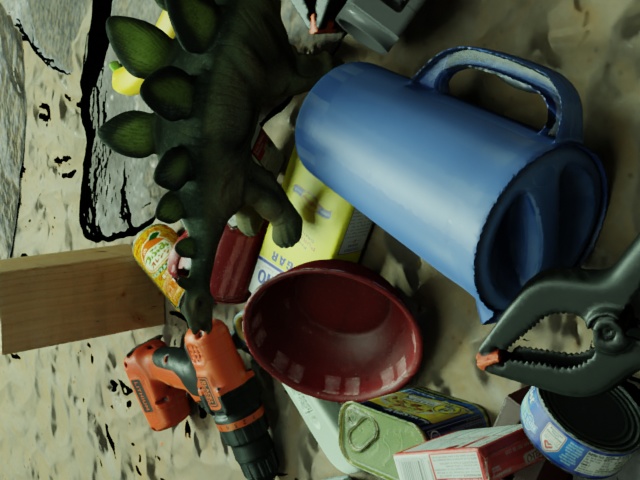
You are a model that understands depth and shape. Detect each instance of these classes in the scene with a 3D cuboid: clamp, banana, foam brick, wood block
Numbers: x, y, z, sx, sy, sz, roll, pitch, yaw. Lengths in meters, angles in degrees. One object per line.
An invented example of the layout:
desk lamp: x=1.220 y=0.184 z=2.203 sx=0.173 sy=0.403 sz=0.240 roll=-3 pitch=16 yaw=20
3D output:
clamp: x=0.205 y=0.062 z=0.711 sx=0.210 sy=0.036 sz=0.164 roll=-28 pitch=94 yaw=34
banana: x=-0.188 y=-0.210 z=1.181 sx=0.198 sy=0.037 sz=0.069 roll=-30 pitch=75 yaw=47
foam brick: x=0.166 y=0.158 z=0.825 sx=0.053 sy=0.051 sz=0.078 roll=38 pitch=123 yaw=38
clamp: x=0.000 y=-0.274 z=0.953 sx=0.120 sy=0.039 sz=0.171 roll=-11 pitch=95 yaw=53
wood block: x=-0.288 y=0.063 z=1.213 sx=0.091 sy=0.205 sz=0.090 roll=9 pitch=103 yaw=48

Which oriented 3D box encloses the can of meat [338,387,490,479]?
can of meat: x=0.080 y=0.163 z=0.901 sx=0.102 sy=0.083 sz=0.057 roll=12 pitch=105 yaw=47

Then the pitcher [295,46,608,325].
pitcher: x=0.092 y=-0.063 z=0.822 sx=0.243 sy=0.149 sz=0.145 roll=36 pitch=164 yaw=43

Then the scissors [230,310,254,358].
scissors: x=-0.075 y=0.118 z=1.118 sx=0.096 sy=0.016 sz=0.202 roll=49 pitch=154 yaw=-1

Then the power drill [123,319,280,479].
power drill: x=-0.127 y=0.173 z=1.150 sx=0.188 sy=0.057 sz=0.184 roll=-7 pitch=105 yaw=51

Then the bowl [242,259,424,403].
bowl: x=0.015 y=0.070 z=0.945 sx=0.162 sy=0.055 sz=0.162 roll=8 pitch=131 yaw=9

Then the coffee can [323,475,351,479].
coffee can: x=-0.002 y=0.304 z=1.005 sx=0.103 sy=0.102 sz=0.140 roll=-24 pitch=78 yaw=48

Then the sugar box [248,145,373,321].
sugar box: x=-0.007 y=0.001 z=1.002 sx=0.093 sy=0.048 sz=0.176 roll=43 pitch=125 yaw=36

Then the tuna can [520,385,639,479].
tuna can: x=0.189 y=0.130 z=0.769 sx=0.086 sy=0.085 sz=0.034 roll=49 pitch=132 yaw=32

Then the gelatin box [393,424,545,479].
gelatin box: x=0.112 y=0.161 z=0.791 sx=0.089 sy=0.073 sz=0.030 roll=-17 pitch=85 yaw=47

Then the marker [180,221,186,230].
marker: x=-0.126 y=0.004 z=1.160 sx=0.121 sy=0.020 sz=0.020 roll=55 pitch=133 yaw=27

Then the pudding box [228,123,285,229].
pudding box: x=-0.087 y=-0.081 z=1.009 sx=0.039 sy=0.090 sz=0.113 roll=-12 pitch=131 yaw=36

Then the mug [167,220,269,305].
mug: x=-0.105 y=0.008 z=1.067 sx=0.093 sy=0.117 sz=0.082 roll=37 pitch=118 yaw=32
